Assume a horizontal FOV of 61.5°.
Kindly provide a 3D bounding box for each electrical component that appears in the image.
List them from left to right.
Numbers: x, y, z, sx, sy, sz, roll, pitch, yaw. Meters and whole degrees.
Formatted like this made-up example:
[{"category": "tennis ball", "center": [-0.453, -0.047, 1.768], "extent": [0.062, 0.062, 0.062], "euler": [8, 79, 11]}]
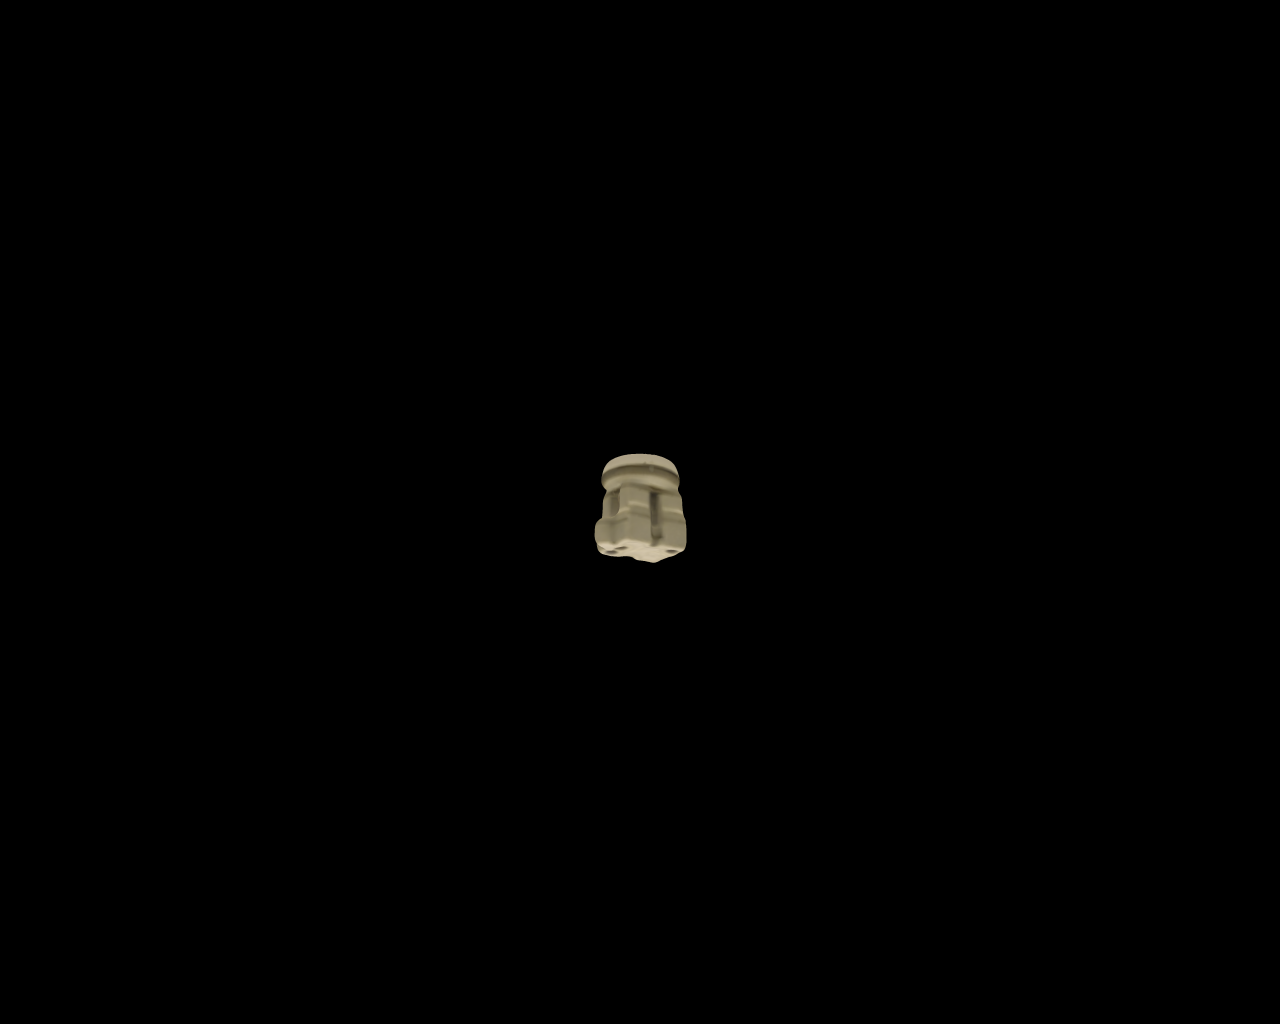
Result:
[{"category": "electrical component", "center": [0.001, -0.003, 0.650], "extent": [0.066, 0.055, 0.048], "euler": [12, -23, -31]}]
